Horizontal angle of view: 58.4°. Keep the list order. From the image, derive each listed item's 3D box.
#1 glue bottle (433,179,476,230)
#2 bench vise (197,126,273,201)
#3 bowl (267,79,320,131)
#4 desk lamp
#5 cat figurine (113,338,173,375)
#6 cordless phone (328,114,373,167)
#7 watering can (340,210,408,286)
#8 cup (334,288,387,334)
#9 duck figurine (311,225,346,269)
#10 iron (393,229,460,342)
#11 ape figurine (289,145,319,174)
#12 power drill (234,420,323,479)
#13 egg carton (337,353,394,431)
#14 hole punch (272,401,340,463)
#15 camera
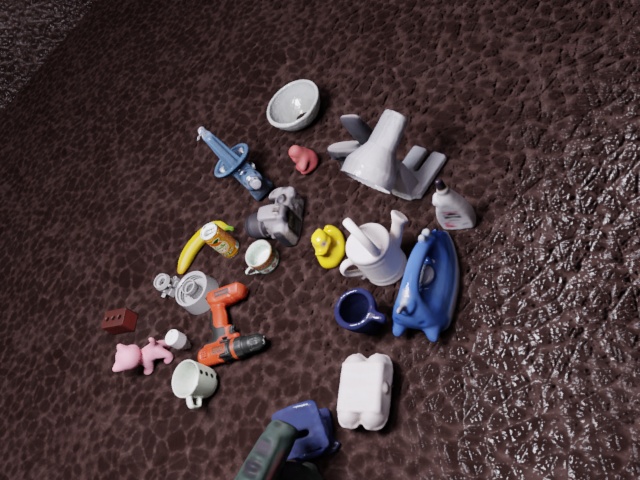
[{"bbox_3d":[0.268,-0.077,1.189,0.078,0.174,0.037,-8,58,27],"label":"glue bottle"},{"bbox_3d":[-0.223,-0.217,1.531,0.206,0.220,0.121,20,73,37],"label":"bench vise"},{"bbox_3d":[-0.063,-0.369,1.627,0.167,0.075,0.167,-15,56,22],"label":"bowl"},{"bbox_3d":[0.162,-0.177,1.286,0.117,0.214,0.203,27,78,39],"label":"desk lamp"},{"bbox_3d":[-0.449,0.284,1.424,0.127,0.118,0.067,-33,50,9],"label":"cat figurine"},{"bbox_3d":[0.076,-0.251,1.400,0.147,0.186,0.094,1,63,31],"label":"cordless phone"},{"bbox_3d":[0.111,0.008,1.215,0.100,0.195,0.173,25,76,38],"label":"watering can"},{"bbox_3d":[0.100,0.161,1.193,0.117,0.095,0.092,14,70,36],"label":"cup"},{"bbox_3d":[0.012,0.005,1.346,0.077,0.086,0.104,-8,58,27],"label":"duck figurine"},{"bbox_3d":[0.208,0.066,1.157,0.118,0.142,0.258,3,64,32],"label":"iron"},{"bbox_3d":[-0.051,-0.219,1.516,0.076,0.092,0.078,-17,55,21],"label":"ape figurine"},{"bbox_3d":[-0.084,0.455,1.045,0.075,0.209,0.230,8,66,34],"label":"power drill"},{"bbox_3d":[0.091,0.298,1.130,0.107,0.070,0.150,-8,58,27],"label":"egg carton"},{"bbox_3d":[-0.030,0.382,1.136,0.108,0.091,0.101,-24,52,16],"label":"hole punch"},{"bbox_3d":[-0.123,-0.061,1.456,0.136,0.101,0.143,-7,59,27],"label":"camera"}]
